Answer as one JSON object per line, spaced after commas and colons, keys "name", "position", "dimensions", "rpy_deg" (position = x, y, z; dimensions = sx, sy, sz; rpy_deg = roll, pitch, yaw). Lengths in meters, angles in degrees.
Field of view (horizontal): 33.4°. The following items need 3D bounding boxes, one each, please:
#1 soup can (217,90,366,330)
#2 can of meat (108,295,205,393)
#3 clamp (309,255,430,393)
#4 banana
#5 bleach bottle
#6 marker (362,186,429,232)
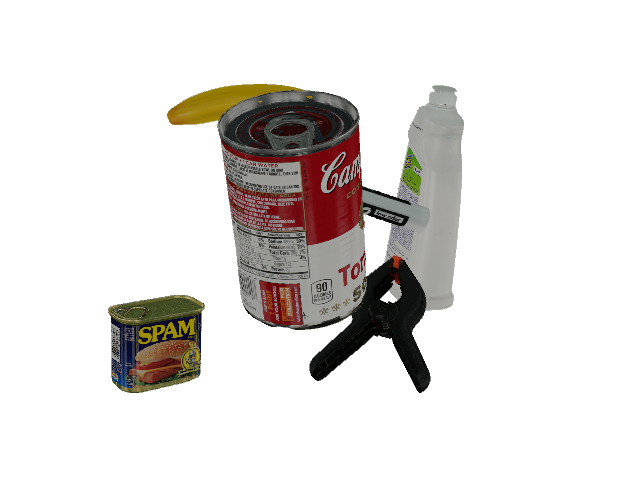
{"name": "soup can", "position": [-0.012, -0.015, 0.532], "dimensions": [0.068, 0.102, 0.068], "rpy_deg": [-3, 31, 2]}
{"name": "can of meat", "position": [-0.177, 0.112, 1.156], "dimensions": [0.101, 0.084, 0.058], "rpy_deg": [-8, 18, -36]}
{"name": "clamp", "position": [0.073, 0.087, 1.091], "dimensions": [0.120, 0.171, 0.039], "rpy_deg": [15, -39, 17]}
{"name": "banana", "position": [-0.072, -0.147, 1.188], "dimensions": [0.198, 0.037, 0.069], "rpy_deg": [8, 43, 18]}
{"name": "bleach bottle", "position": [0.128, -0.052, 1.240], "dimensions": [0.068, 0.251, 0.103], "rpy_deg": [-1, 22, -22]}
{"name": "marker", "position": [0.018, -0.031, 0.730], "dimensions": [0.121, 0.020, 0.020], "rpy_deg": [18, -6, -19]}
